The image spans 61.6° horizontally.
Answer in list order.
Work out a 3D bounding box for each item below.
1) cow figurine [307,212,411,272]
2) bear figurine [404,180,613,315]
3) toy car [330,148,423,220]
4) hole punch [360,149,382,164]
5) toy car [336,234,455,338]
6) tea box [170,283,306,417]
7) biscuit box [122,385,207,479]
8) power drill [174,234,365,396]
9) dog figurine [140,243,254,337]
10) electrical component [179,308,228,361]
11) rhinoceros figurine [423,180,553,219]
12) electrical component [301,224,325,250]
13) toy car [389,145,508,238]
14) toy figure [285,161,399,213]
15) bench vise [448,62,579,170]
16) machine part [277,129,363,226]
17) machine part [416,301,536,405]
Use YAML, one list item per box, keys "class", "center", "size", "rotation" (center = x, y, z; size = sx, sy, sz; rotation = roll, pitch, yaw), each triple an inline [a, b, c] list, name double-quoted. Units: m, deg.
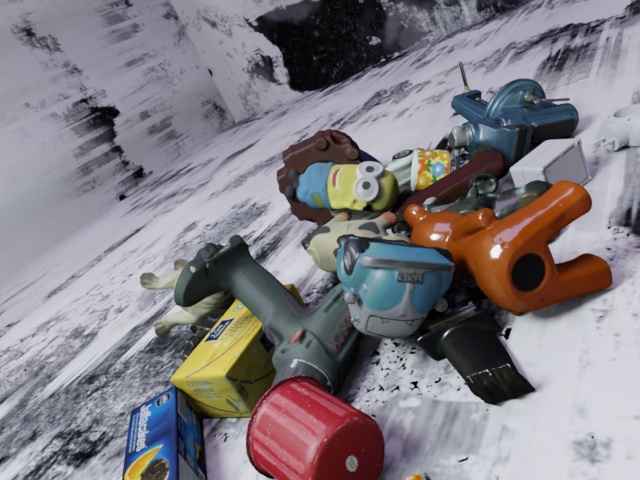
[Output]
- class: "cow figurine"
  center: [0.055, 0.016, 0.744]
  size: [0.127, 0.085, 0.195]
  rotation: [-33, 23, -31]
- class: "bear figurine"
  center: [0.182, 0.005, 0.573]
  size: [0.132, 0.120, 0.196]
  rotation: [-26, 15, -6]
- class: "toy car"
  center: [0.110, -0.089, 0.934]
  size: [0.202, 0.073, 0.056]
  rotation: [-30, 25, -6]
- class: "hole punch"
  center: [0.057, -0.134, 1.095]
  size: [0.142, 0.092, 0.116]
  rotation: [-35, 25, -28]
- class: "toy car"
  center: [0.064, 0.049, 0.557]
  size: [0.109, 0.102, 0.162]
  rotation: [7, 1, -12]
- class: "tea box"
  center: [-0.091, 0.134, 0.667]
  size: [0.098, 0.068, 0.170]
  rotation: [-14, 25, 33]
- class: "biscuit box"
  center: [-0.153, 0.228, 0.532]
  size: [0.063, 0.059, 0.203]
  rotation: [-30, 20, -6]
- class: "power drill"
  center: [-0.058, 0.091, 0.581]
  size: [0.207, 0.085, 0.232]
  rotation: [30, 40, 19]
- class: "dog figurine"
  center: [-0.145, 0.062, 0.800]
  size: [0.191, 0.121, 0.172]
  rotation: [-23, 2, 30]
- class: "electrical component"
  center: [-0.149, 0.138, 0.730]
  size: [0.045, 0.078, 0.102]
  rotation: [6, 30, 25]
- class: "rhinoceros figurine"
  center: [0.207, -0.033, 0.683]
  size: [0.190, 0.073, 0.112]
  rotation: [-13, 26, 34]
- class: "electrical component"
  center: [-0.002, -0.003, 0.946]
  size: [0.063, 0.021, 0.094]
  rotation: [-40, 24, -28]
- class: "toy car"
  center: [0.184, -0.065, 0.794]
  size: [0.202, 0.053, 0.089]
  rotation: [-32, 25, 32]
- class: "toy figure"
  center: [0.037, -0.085, 0.857]
  size: [0.180, 0.082, 0.089]
  rotation: [1, 2, 32]
- class: "bench vise"
  center: [0.285, -0.199, 0.887]
  size: [0.224, 0.128, 0.241]
  rotation: [-22, 37, -7]
- class: "machine part"
  center: [0.008, -0.110, 0.985]
  size: [0.179, 0.179, 0.056]
  rotation: [-24, 24, 11]
- class: "machine part"
  center: [0.141, 0.102, 0.501]
  size: [0.084, 0.039, 0.139]
  rotation: [-20, 18, -2]
